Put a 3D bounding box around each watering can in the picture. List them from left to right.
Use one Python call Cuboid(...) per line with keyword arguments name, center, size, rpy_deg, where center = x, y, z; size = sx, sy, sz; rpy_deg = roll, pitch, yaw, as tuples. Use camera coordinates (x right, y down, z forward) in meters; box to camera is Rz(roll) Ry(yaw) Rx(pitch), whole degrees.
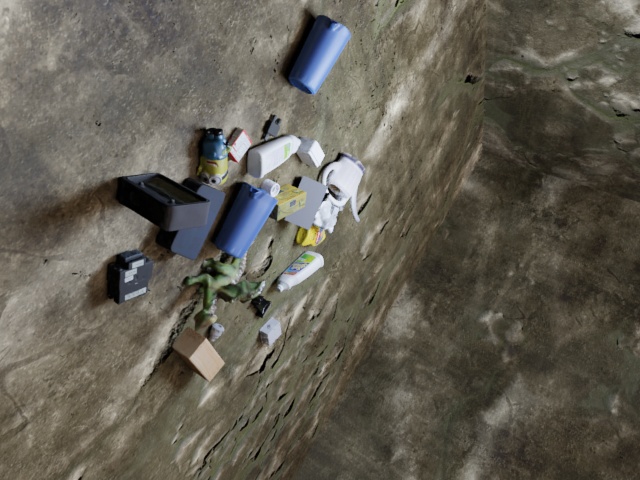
Cuboid(name="watering can", center=(0.123, -0.239, 2.269), size=(0.342, 0.105, 0.226), rpy_deg=(42, 73, -45))

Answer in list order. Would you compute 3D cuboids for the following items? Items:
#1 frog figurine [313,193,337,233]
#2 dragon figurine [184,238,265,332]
Cuboid(name="frog figurine", center=(0.007, -0.109, 2.159), size=(0.156, 0.122, 0.140), rpy_deg=(64, 36, -43))
Cuboid(name="dragon figurine", center=(-0.285, 0.139, 1.715), size=(0.417, 0.244, 0.119), rpy_deg=(-45, 141, -32))
